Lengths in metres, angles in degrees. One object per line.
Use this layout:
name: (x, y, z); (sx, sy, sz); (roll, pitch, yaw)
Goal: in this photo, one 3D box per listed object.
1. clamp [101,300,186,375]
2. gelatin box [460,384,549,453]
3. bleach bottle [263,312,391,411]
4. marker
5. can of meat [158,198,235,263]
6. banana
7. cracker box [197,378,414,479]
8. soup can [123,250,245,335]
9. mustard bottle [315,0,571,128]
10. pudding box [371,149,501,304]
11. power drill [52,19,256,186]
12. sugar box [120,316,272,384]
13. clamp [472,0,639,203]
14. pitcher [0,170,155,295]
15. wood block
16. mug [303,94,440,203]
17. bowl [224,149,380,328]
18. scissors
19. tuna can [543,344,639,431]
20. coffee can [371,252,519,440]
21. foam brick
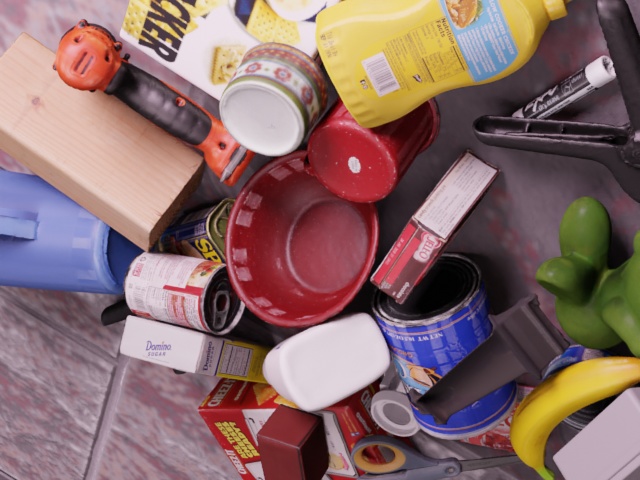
clamp: (-0.187, 0.070, 1.191); (0.120, 0.039, 0.172); (23, 130, 6)
gelatin box: (0.179, 0.175, 1.059); (0.089, 0.030, 0.073); (8, 131, 26)
bleach bottle: (-0.014, 0.121, 1.041); (0.068, 0.102, 0.251); (65, 164, 2)
marker: (0.175, -0.104, 0.820); (0.020, 0.020, 0.121); (46, 137, -12)
can of meat: (-0.103, 0.015, 1.076); (0.084, 0.057, 0.102); (-13, 119, 43)
banana: (0.219, 0.153, 0.961); (0.069, 0.037, 0.198); (16, 139, -6)
cracker box: (-0.007, 0.224, 1.192); (0.214, 0.072, 0.164); (-8, 122, 38)
soup can: (-0.131, 0.049, 1.031); (0.102, 0.068, 0.068); (9, 132, 32)
mustard bottle: (0.099, -0.154, 0.769); (0.192, 0.058, 0.096); (-19, 125, 17)
pudding box: (0.096, -0.011, 0.884); (0.039, 0.113, 0.090); (36, 138, 4)
power drill: (-0.144, -0.124, 0.932); (0.187, 0.184, 0.057); (30, 99, -15)
sugar box: (-0.122, 0.117, 1.111); (0.093, 0.048, 0.176); (11, 176, 24)
clamp: (0.227, -0.073, 0.788); (0.210, 0.036, 0.165); (36, 141, -14)
pitcher: (-0.306, -0.009, 1.122); (0.243, 0.149, 0.145); (6, 130, 24)
wood block: (-0.219, -0.090, 1.010); (0.206, 0.090, 0.090); (35, 163, 0)
mug: (0.032, -0.082, 0.884); (0.117, 0.081, 0.093); (-14, 119, 40)
bowl: (-0.006, 0.001, 0.967); (0.162, 0.162, 0.055); (1, 172, 32)
scissors: (0.120, 0.220, 1.090); (0.202, 0.016, 0.096); (-22, 115, 11)
tuna can: (0.248, 0.138, 0.980); (0.086, 0.033, 0.086); (17, 135, 18)
coffee can: (0.115, 0.097, 0.977); (0.103, 0.102, 0.140); (0, 127, 32)
foam brick: (-0.027, 0.220, 1.109); (0.051, 0.052, 0.078); (12, 128, 26)
